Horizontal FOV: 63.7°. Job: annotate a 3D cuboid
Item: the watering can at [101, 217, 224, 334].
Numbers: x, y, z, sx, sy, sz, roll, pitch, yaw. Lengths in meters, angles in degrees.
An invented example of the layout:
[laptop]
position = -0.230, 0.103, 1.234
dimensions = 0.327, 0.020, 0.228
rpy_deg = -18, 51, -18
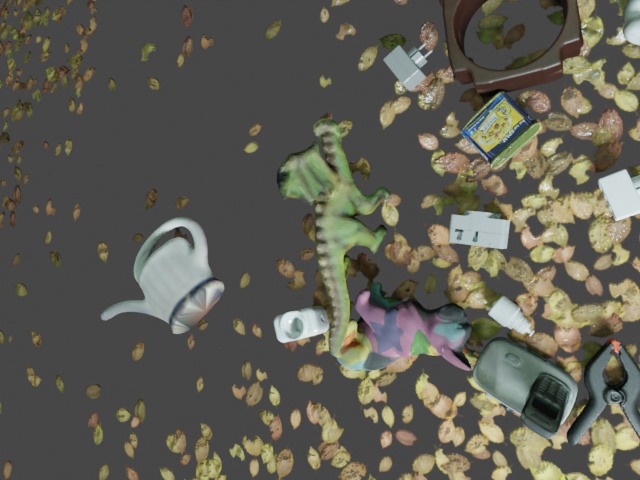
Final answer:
[watering can]
position = -0.346, 0.114, 1.139
dimensions = 0.227, 0.104, 0.344
rpy_deg = 46, 107, 22

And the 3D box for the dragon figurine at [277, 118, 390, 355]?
[dragon figurine]
position = 0.003, -0.044, 0.865
dimensions = 0.121, 0.239, 0.420
rpy_deg = -18, 45, 36

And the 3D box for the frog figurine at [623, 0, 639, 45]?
[frog figurine]
position = 0.503, -0.292, 0.728
dimensions = 0.137, 0.121, 0.161
rpy_deg = 11, 80, 8
